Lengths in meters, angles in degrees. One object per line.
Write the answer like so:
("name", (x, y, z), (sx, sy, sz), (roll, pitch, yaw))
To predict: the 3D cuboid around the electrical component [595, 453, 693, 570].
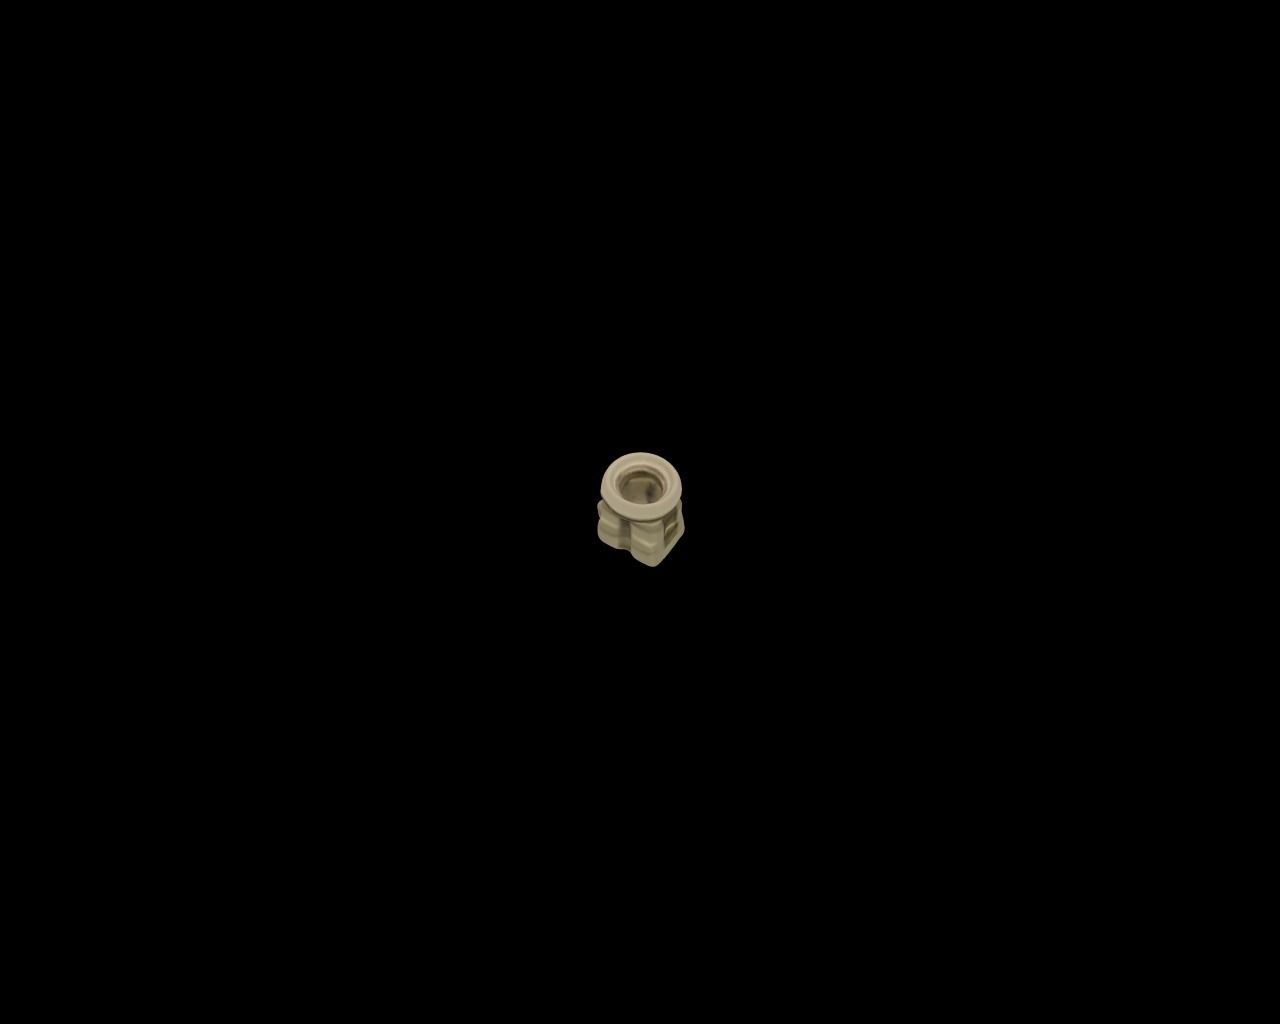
("electrical component", (0.001, -0.003, 0.650), (0.066, 0.048, 0.055), (27, -33, 19))
